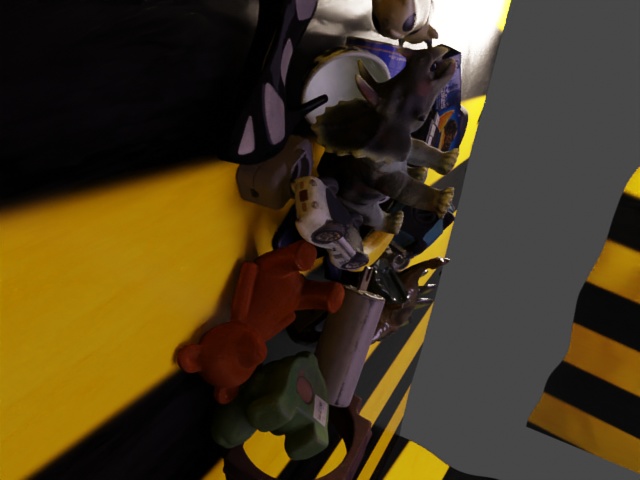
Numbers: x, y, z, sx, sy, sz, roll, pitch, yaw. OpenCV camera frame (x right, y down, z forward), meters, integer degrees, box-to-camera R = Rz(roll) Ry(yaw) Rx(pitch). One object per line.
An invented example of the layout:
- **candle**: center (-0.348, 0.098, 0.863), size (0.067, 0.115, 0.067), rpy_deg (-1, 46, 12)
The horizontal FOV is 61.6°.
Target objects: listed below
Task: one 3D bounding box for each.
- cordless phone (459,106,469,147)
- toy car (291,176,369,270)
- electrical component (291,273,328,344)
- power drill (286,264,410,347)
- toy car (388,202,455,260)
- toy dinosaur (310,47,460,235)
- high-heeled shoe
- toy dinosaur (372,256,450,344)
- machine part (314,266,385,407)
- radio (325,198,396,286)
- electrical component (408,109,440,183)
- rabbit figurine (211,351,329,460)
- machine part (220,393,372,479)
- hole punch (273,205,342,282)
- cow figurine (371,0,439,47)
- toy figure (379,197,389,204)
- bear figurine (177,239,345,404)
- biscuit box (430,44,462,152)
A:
- **cordless phone**: center (0.235, -0.209, 1.145), size (0.089, 0.147, 0.184), rpy_deg (-52, 150, -24)
- **toy car**: center (0.017, -0.016, 0.679), size (0.201, 0.056, 0.073), rpy_deg (45, 35, -63)
- **electrical component**: center (-0.025, 0.113, 0.844), size (0.078, 0.102, 0.045), rpy_deg (-43, 154, -2)
- **power drill**: center (0.051, 0.125, 0.961), size (0.232, 0.207, 0.086), rpy_deg (17, 48, -63)
- **toy car**: center (0.178, -0.022, 1.030), size (0.161, 0.109, 0.103), rpy_deg (-50, 170, -26)
- **toy dinosaur**: center (0.063, -0.094, 0.730), size (0.131, 0.192, 0.405), rpy_deg (-67, -172, -18)
- **high-heeled shoe**: center (-0.071, -0.200, 0.533), size (0.145, 0.086, 0.248), rpy_deg (-28, 123, -19)
- **toy dinosaur**: center (0.129, 0.162, 1.143), size (0.198, 0.105, 0.471), rpy_deg (-10, 153, -40)
- **machine part**: center (0.036, 0.155, 0.799), size (0.079, 0.079, 0.243), rpy_deg (16, 92, -70)
- **radio**: center (0.088, -0.016, 1.046), size (0.229, 0.073, 0.131), rpy_deg (-47, 148, -46)
- **electrical component**: center (0.159, -0.160, 0.903), size (0.115, 0.058, 0.134), rpy_deg (-4, 108, -74)
- **rabbit figurine**: center (-0.085, 0.220, 0.742), size (0.121, 0.170, 0.159), rpy_deg (44, 31, -36)
- **machine part**: center (-0.037, 0.309, 0.826), size (0.201, 0.202, 0.087), rpy_deg (-49, 154, -46)
- **hole punch**: center (-0.002, -0.002, 0.815), size (0.142, 0.092, 0.116), rpy_deg (70, 39, -54)
- **cow figurine**: center (0.143, -0.367, 0.870), size (0.195, 0.086, 0.127), rpy_deg (-46, 142, -53)
- **toy figure**: center (0.097, -0.140, 0.955), size (0.179, 0.082, 0.089), rpy_deg (80, 32, -48)
- **bear figurine**: center (-0.074, 0.104, 0.674), size (0.120, 0.132, 0.196), rpy_deg (57, 44, -29)
- **biscuit box**: center (0.210, -0.240, 0.957), size (0.063, 0.059, 0.202), rpy_deg (-24, 133, -13)
